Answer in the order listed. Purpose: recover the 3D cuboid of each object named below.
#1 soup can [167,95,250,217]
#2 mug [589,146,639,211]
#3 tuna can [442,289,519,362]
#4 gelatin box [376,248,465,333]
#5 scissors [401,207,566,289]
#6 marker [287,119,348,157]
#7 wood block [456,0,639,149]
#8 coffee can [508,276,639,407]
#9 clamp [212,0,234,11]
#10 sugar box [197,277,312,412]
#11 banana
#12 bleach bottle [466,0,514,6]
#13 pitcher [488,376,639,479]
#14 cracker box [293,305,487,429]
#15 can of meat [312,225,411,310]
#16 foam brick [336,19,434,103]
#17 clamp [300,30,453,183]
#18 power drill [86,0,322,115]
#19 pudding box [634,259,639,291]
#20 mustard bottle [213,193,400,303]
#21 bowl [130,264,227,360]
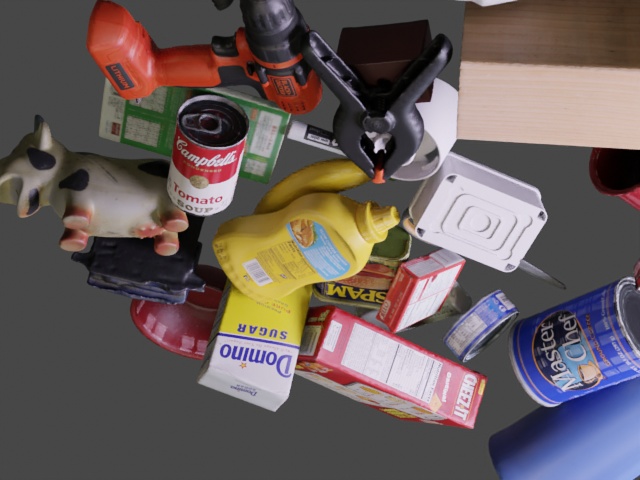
[{"bbox_3d":[-0.108,-0.079,1.016,0.068,0.068,0.102,14,140,-4],"label":"soup can"},{"bbox_3d":[0.307,-0.073,0.941,0.081,0.093,0.117,28,103,-28],"label":"mug"},{"bbox_3d":[0.177,0.095,1.170,0.034,0.086,0.086,49,144,17],"label":"tuna can"},{"bbox_3d":[0.105,0.051,1.123,0.030,0.089,0.073,40,126,27],"label":"gelatin box"},{"bbox_3d":[0.184,-0.003,1.104,0.201,0.016,0.096,18,141,-8],"label":"scissors"},{"bbox_3d":[0.028,-0.090,1.033,0.121,0.020,0.020,17,141,-8],"label":"marker"},{"bbox_3d":[0.218,-0.137,0.871,0.206,0.090,0.091,4,141,8],"label":"wood block"},{"bbox_3d":[0.290,0.111,1.150,0.102,0.102,0.141,36,135,-28],"label":"coffee can"},{"bbox_3d":[-0.135,-0.276,0.828,0.164,0.036,0.210,13,145,-4],"label":"clamp"},{"bbox_3d":[-0.064,0.087,1.147,0.093,0.176,0.048,22,140,-13],"label":"sugar box"},{"bbox_3d":[-0.017,-0.040,1.090,0.198,0.037,0.069,-25,128,37],"label":"banana"},{"bbox_3d":[0.070,-0.235,0.810,0.251,0.068,0.103,9,143,-1],"label":"bleach bottle"},{"bbox_3d":[0.323,0.213,1.220,0.243,0.149,0.144,-39,146,19],"label":"pitcher"},{"bbox_3d":[0.059,0.146,1.232,0.213,0.072,0.164,26,165,-21],"label":"cracker box"},{"bbox_3d":[0.045,0.024,1.141,0.102,0.057,0.084,9,139,3],"label":"can of meat"},{"bbox_3d":[0.058,-0.151,0.923,0.078,0.051,0.053,-3,140,17],"label":"foam brick"},{"bbox_3d":[0.058,-0.113,0.897,0.120,0.039,0.171,3,146,18],"label":"clamp"},{"bbox_3d":[-0.098,-0.165,0.908,0.188,0.057,0.184,5,159,12],"label":"power drill"},{"bbox_3d":[0.386,0.025,1.073,0.113,0.039,0.090,15,143,-1],"label":"pudding box"},{"bbox_3d":[-0.007,0.001,1.061,0.192,0.058,0.096,-17,122,31],"label":"mustard bottle"},{"bbox_3d":[-0.138,0.077,1.251,0.162,0.055,0.162,7,141,5],"label":"bowl"}]
